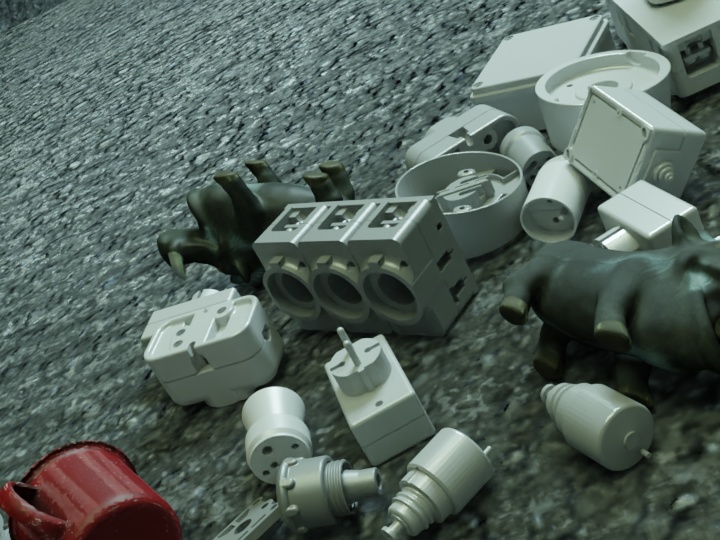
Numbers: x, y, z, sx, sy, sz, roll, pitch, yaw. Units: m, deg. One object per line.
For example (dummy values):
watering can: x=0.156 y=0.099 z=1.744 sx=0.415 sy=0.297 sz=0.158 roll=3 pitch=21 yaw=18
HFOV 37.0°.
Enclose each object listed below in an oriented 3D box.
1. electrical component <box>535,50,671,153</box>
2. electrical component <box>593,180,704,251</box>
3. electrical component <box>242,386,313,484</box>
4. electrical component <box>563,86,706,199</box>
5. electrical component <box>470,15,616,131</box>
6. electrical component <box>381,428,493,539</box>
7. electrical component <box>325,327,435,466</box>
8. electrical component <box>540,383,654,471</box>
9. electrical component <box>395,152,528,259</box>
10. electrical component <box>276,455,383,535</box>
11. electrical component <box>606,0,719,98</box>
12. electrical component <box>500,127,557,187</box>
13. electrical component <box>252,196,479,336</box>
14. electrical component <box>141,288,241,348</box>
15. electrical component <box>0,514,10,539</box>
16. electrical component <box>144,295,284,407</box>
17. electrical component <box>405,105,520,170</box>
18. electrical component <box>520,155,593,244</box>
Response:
electrical component: x=0.203 y=-0.131 z=0.883 sx=0.108 sy=0.060 sz=0.108 roll=-13 pitch=29 yaw=7
electrical component: x=0.184 y=-0.014 z=0.726 sx=0.077 sy=0.047 sz=0.065 roll=-32 pitch=28 yaw=-6
electrical component: x=-0.057 y=0.112 z=0.732 sx=0.045 sy=0.045 sz=0.055 roll=-26 pitch=29 yaw=4
electrical component: x=0.207 y=-0.088 z=0.788 sx=0.061 sy=0.061 sz=0.096 roll=0 pitch=31 yaw=-27
electrical component: x=0.173 y=-0.179 z=0.998 sx=0.109 sy=0.056 sz=0.108 roll=-6 pitch=35 yaw=35
electrical component: x=0.042 y=0.127 z=0.624 sx=0.078 sy=0.040 sz=0.040 roll=-42 pitch=31 yaw=-24
electrical component: x=0.004 y=0.071 z=0.713 sx=0.047 sy=0.075 sz=0.083 roll=-29 pitch=28 yaw=-1
electrical component: x=0.132 y=0.084 z=0.615 sx=0.040 sy=0.040 sz=0.078 roll=-36 pitch=29 yaw=-15
electrical component: x=0.086 y=-0.055 z=0.863 sx=0.099 sy=0.064 sz=0.099 roll=-21 pitch=29 yaw=12
electrical component: x=-0.018 y=0.135 z=0.662 sx=0.062 sy=0.048 sz=0.048 roll=-12 pitch=31 yaw=13
electrical component: x=0.298 y=-0.224 z=0.958 sx=0.105 sy=0.060 sz=0.186 roll=-24 pitch=28 yaw=8
electrical component: x=0.144 y=-0.094 z=0.903 sx=0.040 sy=0.040 sz=0.046 roll=-28 pitch=33 yaw=1
electrical component: x=0.000 y=0.000 z=0.820 sx=0.150 sy=0.089 sz=0.061 roll=0 pitch=39 yaw=42
electrical component: x=-0.130 y=0.042 z=0.911 sx=0.083 sy=0.047 sz=0.075 roll=-17 pitch=32 yaw=21
electrical component: x=-0.249 y=0.223 z=0.654 sx=0.060 sy=0.105 sz=0.186 roll=-25 pitch=28 yaw=6
electrical component: x=-0.111 y=0.067 z=0.841 sx=0.095 sy=0.059 sz=0.053 roll=-17 pitch=30 yaw=20
electrical component: x=0.091 y=-0.101 z=0.945 sx=0.095 sy=0.053 sz=0.059 roll=-33 pitch=28 yaw=-8
electrical component: x=0.155 y=-0.061 z=0.833 sx=0.043 sy=0.043 sz=0.081 roll=-9 pitch=33 yaw=33
